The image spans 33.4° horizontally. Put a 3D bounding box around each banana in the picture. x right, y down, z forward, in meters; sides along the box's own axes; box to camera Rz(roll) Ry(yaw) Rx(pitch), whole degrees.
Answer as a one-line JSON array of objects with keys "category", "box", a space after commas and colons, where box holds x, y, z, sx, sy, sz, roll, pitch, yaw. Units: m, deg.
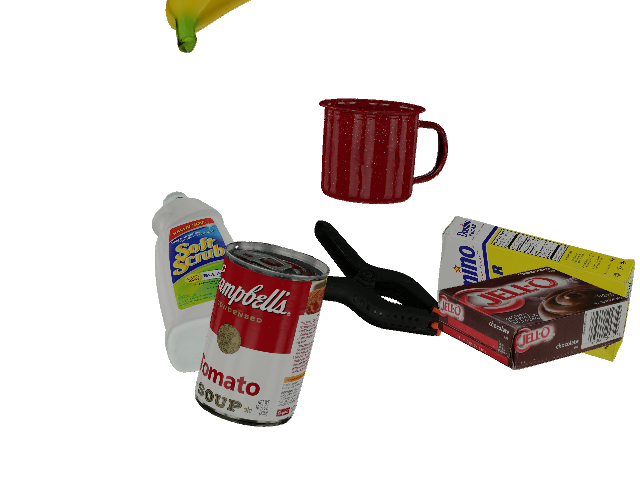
[{"category": "banana", "box": [-0.024, -0.167, 0.667, 0.197, 0.070, 0.037, -31, -27, -26]}]

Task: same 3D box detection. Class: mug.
[{"category": "mug", "box": [0.055, -0.079, 0.940, 0.117, 0.081, 0.093, 1, 14, -10]}]

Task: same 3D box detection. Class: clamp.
[{"category": "clamp", "box": [0.040, 0.055, 1.210, 0.210, 0.036, 0.164, 29, 36, 21]}]

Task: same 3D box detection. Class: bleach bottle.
[{"category": "bleach bottle", "box": [-0.135, 0.028, 1.122, 0.102, 0.068, 0.251, -12, 38, -13]}]

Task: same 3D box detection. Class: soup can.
[{"category": "soup can", "box": [-0.039, 0.059, 0.683, 0.068, 0.102, 0.068, 13, 13, -3]}]

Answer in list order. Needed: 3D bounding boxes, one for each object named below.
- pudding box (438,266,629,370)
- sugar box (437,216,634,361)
[{"category": "pudding box", "box": [0.158, 0.056, 0.801, 0.113, 0.039, 0.090, -8, 20, -30]}, {"category": "sugar box", "box": [0.199, 0.044, 1.004, 0.176, 0.093, 0.048, 13, 34, 22]}]
